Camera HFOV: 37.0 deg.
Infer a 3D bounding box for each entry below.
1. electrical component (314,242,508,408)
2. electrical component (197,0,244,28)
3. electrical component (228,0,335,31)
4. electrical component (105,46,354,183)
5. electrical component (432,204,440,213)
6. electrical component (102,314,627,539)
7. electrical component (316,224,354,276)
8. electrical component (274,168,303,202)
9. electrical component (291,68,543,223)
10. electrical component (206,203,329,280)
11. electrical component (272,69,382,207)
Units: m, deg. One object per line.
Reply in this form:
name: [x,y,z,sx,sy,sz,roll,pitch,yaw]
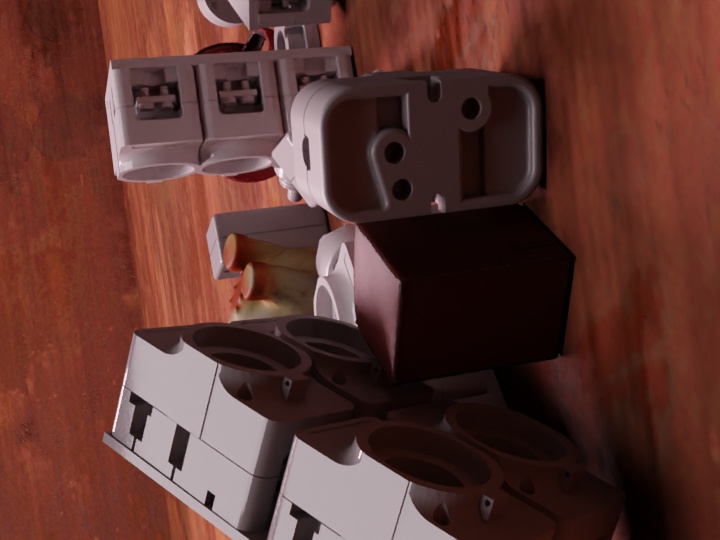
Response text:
electrical component: [0.025,0.066,0.561,0.089,0.062,0.150,105,152,-53]
electrical component: [-0.105,-0.267,0.862,0.074,0.052,0.138,-155,59,-71]
electrical component: [-0.050,-0.238,0.672,0.089,0.062,0.150,-122,29,-54]
electrical component: [-0.084,-0.097,0.696,0.089,0.150,0.061,156,107,-73]
electrical component: [0.033,-0.004,0.512,0.048,0.055,0.066,-115,23,-46]
electrical component: [-0.001,0.076,0.436,0.186,0.105,0.060,26,107,36]
electrical component: [0.000,0.000,0.649,0.062,0.043,0.043,-132,38,-61]
electrical component: [-0.046,-0.075,0.786,0.061,0.035,0.035,98,158,-48]
electrical component: [0.021,-0.055,0.455,0.059,0.095,0.053,-143,47,-68]
electrical component: [-0.064,-0.004,0.795,0.047,0.083,0.075,130,130,-69]
electrical component: [0.003,-0.056,0.587,0.076,0.066,0.047,53,164,-4]
